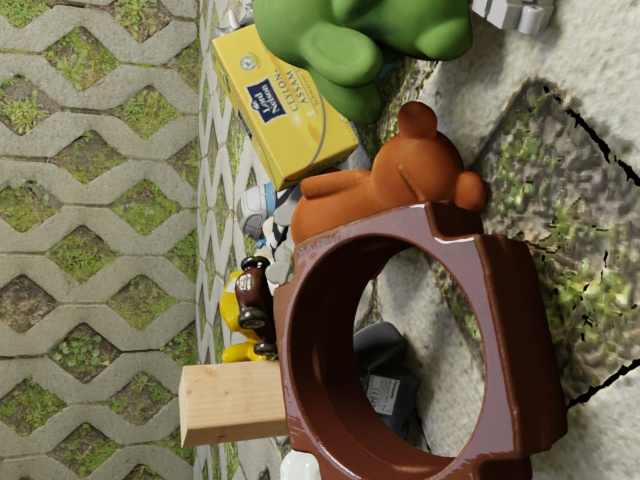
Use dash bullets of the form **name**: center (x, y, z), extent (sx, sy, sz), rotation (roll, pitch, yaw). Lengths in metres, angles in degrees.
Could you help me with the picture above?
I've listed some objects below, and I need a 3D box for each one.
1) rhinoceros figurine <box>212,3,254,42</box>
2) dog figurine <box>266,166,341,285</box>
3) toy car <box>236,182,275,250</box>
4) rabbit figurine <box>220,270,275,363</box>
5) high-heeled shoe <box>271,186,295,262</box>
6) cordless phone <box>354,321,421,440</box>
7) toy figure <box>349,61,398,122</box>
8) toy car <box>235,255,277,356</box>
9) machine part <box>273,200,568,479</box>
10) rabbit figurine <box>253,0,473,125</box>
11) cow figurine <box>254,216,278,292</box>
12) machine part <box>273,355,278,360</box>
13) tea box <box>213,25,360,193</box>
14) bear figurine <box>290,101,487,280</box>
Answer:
- **rhinoceros figurine**: center (-0.042, -0.267, 0.686), extent (0.112, 0.190, 0.073), rotation (64, 159, -3)
- **dog figurine**: center (-0.006, -0.002, 0.713), extent (0.172, 0.121, 0.190), rotation (-64, 3, -4)
- **toy car**: center (-0.098, -0.047, 0.965), extent (0.161, 0.103, 0.109), rotation (119, 145, -58)
- **rabbit figurine**: center (-0.108, 0.160, 0.976), extent (0.162, 0.122, 0.173), rotation (-78, -18, -45)
- **high-heeled shoe**: center (-0.044, -0.073, 0.781), extent (0.145, 0.086, 0.248), rotation (60, 139, 30)
- **cordless phone**: center (0.046, 0.138, 0.596), extent (0.184, 0.089, 0.146), rotation (-87, 5, -67)
- **toy figure**: center (0.035, -0.195, 0.614), extent (0.180, 0.082, 0.089), rotation (160, 110, -67)
- **toy car**: center (-0.085, 0.096, 0.734), extent (0.202, 0.053, 0.089), rotation (89, 177, -64)
- **machine part**: center (0.063, 0.084, 0.403), extent (0.201, 0.087, 0.201), rotation (-19, 73, 43)
- **rabbit figurine**: center (0.031, -0.177, 0.447), extent (0.121, 0.170, 0.159), rotation (55, -153, -71)
- **cow figurine**: center (-0.056, 0.045, 0.879), extent (0.098, 0.068, 0.167), rotation (4, 96, 44)
- **machine part**: center (-0.056, 0.264, 0.934), extent (0.084, 0.039, 0.139), rotation (131, 135, -70)
- **tea box**: center (-0.040, -0.151, 0.598), extent (0.169, 0.098, 0.068), rotation (61, 166, 2)
- **bear figurine**: center (0.062, -0.046, 0.514), extent (0.196, 0.120, 0.132), rotation (-39, 4, 35)
